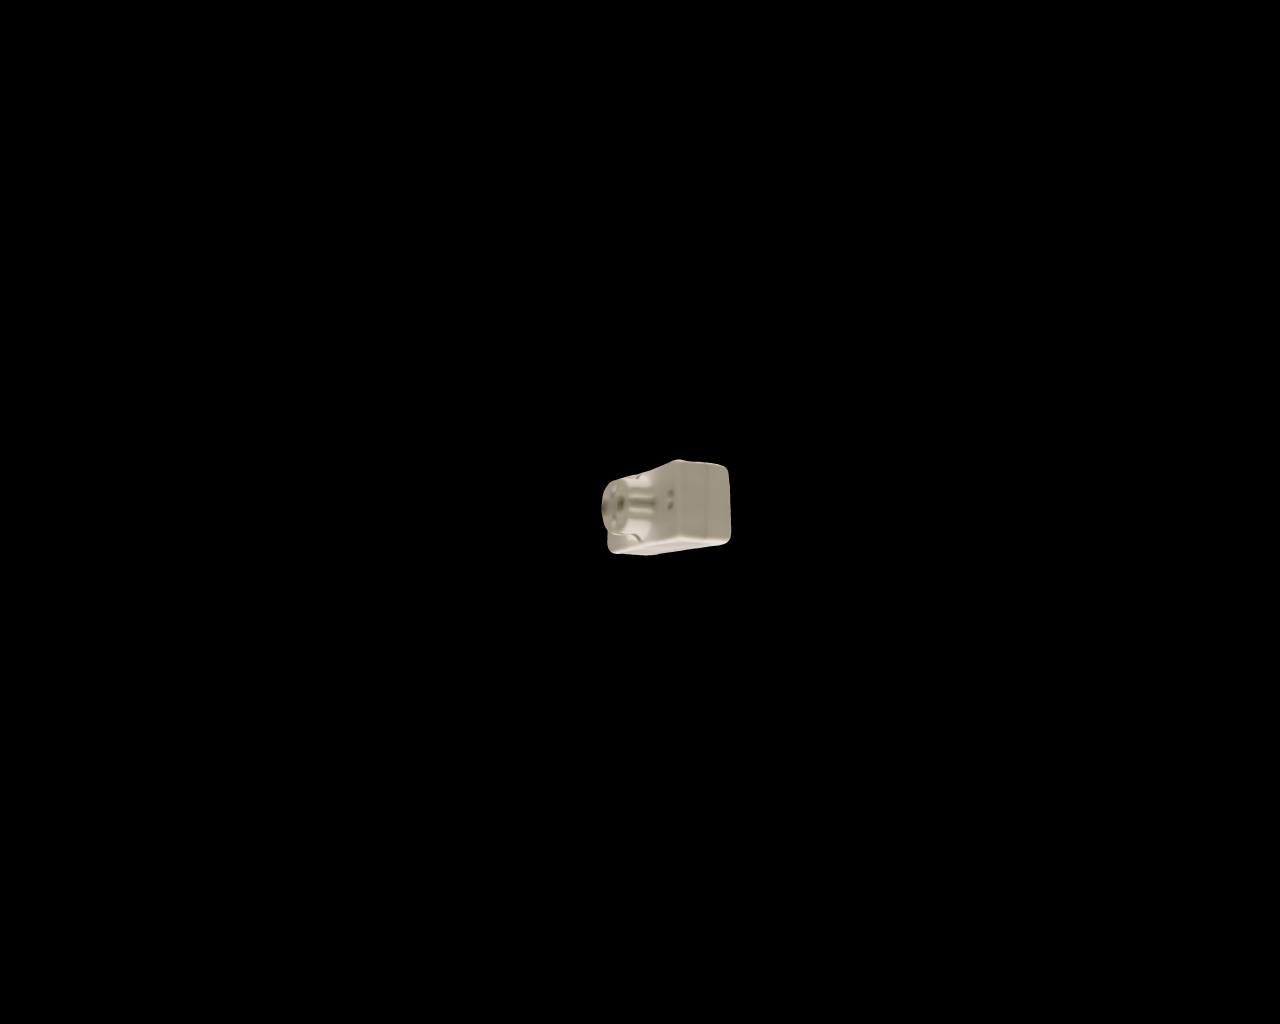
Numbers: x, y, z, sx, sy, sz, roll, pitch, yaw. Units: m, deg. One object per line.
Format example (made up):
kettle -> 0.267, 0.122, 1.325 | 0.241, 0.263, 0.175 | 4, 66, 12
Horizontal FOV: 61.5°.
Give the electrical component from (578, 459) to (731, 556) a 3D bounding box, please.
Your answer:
electrical component -> 0.001, -0.003, 0.650 | 0.076, 0.047, 0.083 | 6, -11, -31
